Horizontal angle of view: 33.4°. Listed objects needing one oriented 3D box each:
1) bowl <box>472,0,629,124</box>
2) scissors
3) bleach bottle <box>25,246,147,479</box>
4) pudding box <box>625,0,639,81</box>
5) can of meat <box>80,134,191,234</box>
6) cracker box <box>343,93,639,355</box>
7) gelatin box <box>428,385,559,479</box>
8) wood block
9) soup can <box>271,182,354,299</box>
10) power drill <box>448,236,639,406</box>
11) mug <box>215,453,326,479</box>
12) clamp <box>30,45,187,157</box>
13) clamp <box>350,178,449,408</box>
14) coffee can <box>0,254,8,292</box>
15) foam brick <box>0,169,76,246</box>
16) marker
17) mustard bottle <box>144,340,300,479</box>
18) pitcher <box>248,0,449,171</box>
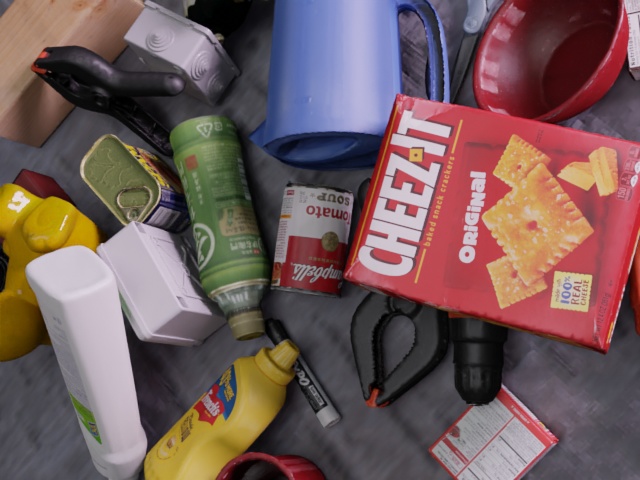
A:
[{"bbox_3d":[0.209,-0.160,0.920,0.162,0.055,0.162,-33,45,39],"label":"bowl"},{"bbox_3d":[0.133,-0.217,1.006,0.096,0.016,0.202,36,98,26],"label":"scissors"},{"bbox_3d":[-0.217,0.137,1.041,0.103,0.068,0.251,33,137,50],"label":"bleach bottle"},{"bbox_3d":[0.314,-0.191,0.906,0.114,0.039,0.090,-9,81,26],"label":"pudding box"},{"bbox_3d":[-0.182,-0.054,1.092,0.102,0.083,0.057,45,102,23],"label":"can of meat"},{"bbox_3d":[0.144,-0.015,0.857,0.214,0.072,0.164,15,85,19],"label":"cracker box"},{"bbox_3d":[0.151,0.181,0.935,0.073,0.030,0.089,45,101,22],"label":"gelatin box"},{"bbox_3d":[-0.292,-0.211,1.163,0.206,0.090,0.090,-46,67,13],"label":"wood block"},{"bbox_3d":[-0.007,0.001,1.012,0.069,0.068,0.102,6,86,25],"label":"soup can"},{"bbox_3d":[0.201,0.049,0.898,0.188,0.057,0.184,0,86,14],"label":"power drill"},{"bbox_3d":[-0.031,0.243,0.982,0.117,0.081,0.093,5,85,26],"label":"mug"},{"bbox_3d":[-0.208,-0.156,1.077,0.171,0.120,0.039,26,52,-5],"label":"clamp"},{"bbox_3d":[0.075,0.050,0.984,0.165,0.036,0.210,25,91,25],"label":"clamp"},{"bbox_3d":[-0.428,0.016,1.188,0.140,0.102,0.103,39,100,24],"label":"coffee can"},{"bbox_3d":[-0.318,-0.029,1.171,0.051,0.052,0.078,45,103,23],"label":"foam brick"},{"bbox_3d":[-0.019,0.126,1.028,0.020,0.020,0.121,-40,69,15],"label":"marker"},{"bbox_3d":[-0.088,0.169,1.018,0.058,0.096,0.192,39,102,-20],"label":"mustard bottle"},{"bbox_3d":[0.026,-0.192,0.997,0.145,0.149,0.243,-19,67,62],"label":"pitcher"}]
